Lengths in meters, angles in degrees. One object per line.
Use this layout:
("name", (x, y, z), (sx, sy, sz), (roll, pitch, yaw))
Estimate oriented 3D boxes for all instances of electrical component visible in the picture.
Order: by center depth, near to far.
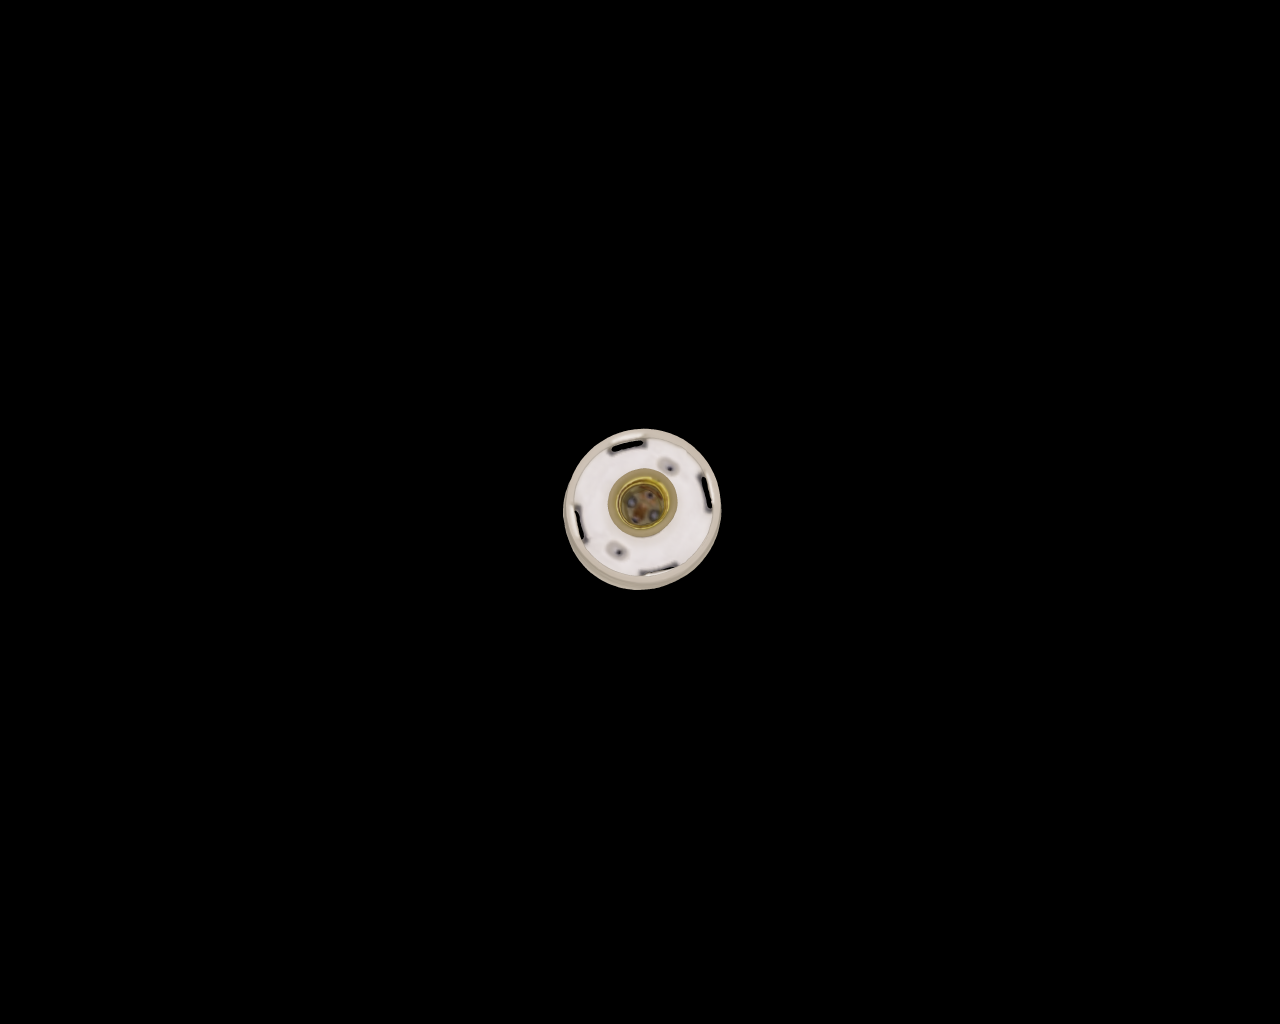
("electrical component", (0.001, -0.003, 0.650), (0.099, 0.099, 0.064), (0, -7, 0))
